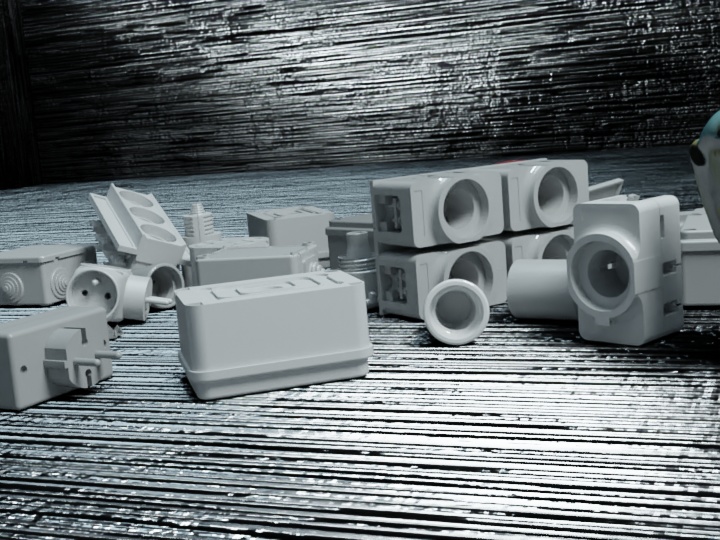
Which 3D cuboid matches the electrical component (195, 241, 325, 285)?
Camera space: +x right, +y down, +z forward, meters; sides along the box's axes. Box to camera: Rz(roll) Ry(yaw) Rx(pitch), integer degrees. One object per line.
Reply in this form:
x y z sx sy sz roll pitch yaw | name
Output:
-0.070 0.013 0.829 0.096 0.061 0.062 -2 9 14 | electrical component

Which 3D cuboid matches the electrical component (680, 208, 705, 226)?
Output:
0.310 -0.034 1.006 0.064 0.042 0.081 -5 7 22 | electrical component

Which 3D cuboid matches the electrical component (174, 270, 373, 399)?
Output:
-0.055 0.038 0.669 0.113 0.057 0.078 -7 9 -15 | electrical component

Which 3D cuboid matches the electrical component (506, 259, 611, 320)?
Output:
0.150 0.014 0.763 0.081 0.043 0.043 1 10 34 | electrical component

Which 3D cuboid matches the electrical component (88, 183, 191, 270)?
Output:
-0.216 -0.027 1.038 0.079 0.063 0.121 14 19 -33 | electrical component

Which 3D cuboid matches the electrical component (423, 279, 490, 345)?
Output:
0.066 0.026 0.746 0.044 0.044 0.065 -4 4 3 | electrical component

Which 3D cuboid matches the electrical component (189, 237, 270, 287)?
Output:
-0.118 -0.001 0.985 0.080 0.051 0.080 -5 9 1 | electrical component

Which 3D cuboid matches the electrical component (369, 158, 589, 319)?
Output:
0.104 -0.028 0.863 0.186 0.105 0.060 -11 11 -34 | electrical component

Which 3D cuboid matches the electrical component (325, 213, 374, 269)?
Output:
0.041 -0.026 1.046 0.109 0.056 0.109 -12 11 -41 | electrical component

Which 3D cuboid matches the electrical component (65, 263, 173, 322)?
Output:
-0.197 0.021 0.899 0.079 0.044 0.077 8 1 -2 | electrical component

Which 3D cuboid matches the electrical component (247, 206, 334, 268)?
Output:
-0.074 -0.034 1.161 0.078 0.057 0.113 -7 10 -17 | electrical component

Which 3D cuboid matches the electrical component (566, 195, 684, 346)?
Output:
0.171 -0.001 0.694 0.056 0.089 0.050 -13 12 -42 | electrical component

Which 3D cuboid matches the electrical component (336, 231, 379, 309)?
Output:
0.000 0.000 0.876 0.048 0.062 0.048 -5 9 1 | electrical component

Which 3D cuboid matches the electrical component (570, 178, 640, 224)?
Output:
0.218 -0.035 0.982 0.063 0.078 0.121 25 22 27 | electrical component

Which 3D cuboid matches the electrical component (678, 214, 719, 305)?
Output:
0.295 -0.010 0.799 0.109 0.056 0.109 -2 9 20 | electrical component

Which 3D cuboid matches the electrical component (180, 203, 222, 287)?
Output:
-0.159 -0.026 1.072 0.043 0.081 0.043 -5 9 1 | electrical component

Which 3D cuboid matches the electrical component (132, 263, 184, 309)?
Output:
-0.186 0.015 0.963 0.040 0.040 0.046 -12 6 -42 | electrical component

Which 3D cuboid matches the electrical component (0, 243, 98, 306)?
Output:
-0.318 0.005 1.066 0.100 0.048 0.100 -1 9 24 | electrical component

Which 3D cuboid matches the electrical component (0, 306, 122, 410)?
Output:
-0.184 0.054 0.670 0.076 0.047 0.083 0 10 30 | electrical component
